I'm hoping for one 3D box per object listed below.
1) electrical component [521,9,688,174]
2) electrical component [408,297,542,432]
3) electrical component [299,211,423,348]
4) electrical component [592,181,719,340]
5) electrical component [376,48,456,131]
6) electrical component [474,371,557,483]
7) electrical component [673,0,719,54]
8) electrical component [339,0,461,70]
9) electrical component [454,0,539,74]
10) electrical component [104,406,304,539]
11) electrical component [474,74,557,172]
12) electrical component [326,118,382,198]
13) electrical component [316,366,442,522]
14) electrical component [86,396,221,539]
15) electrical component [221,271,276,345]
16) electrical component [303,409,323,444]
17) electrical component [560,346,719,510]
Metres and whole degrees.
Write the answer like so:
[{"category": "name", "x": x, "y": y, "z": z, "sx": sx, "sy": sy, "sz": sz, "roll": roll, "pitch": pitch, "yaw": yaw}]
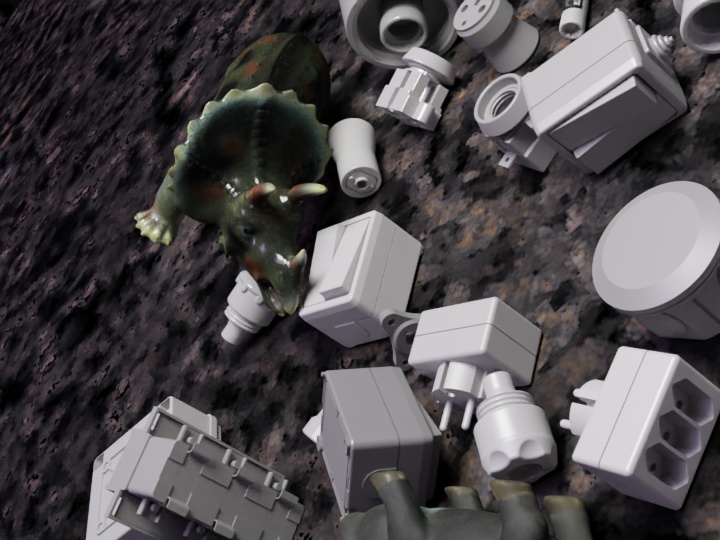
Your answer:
[{"category": "electrical component", "x": 0.162, "y": -0.114, "z": 0.690, "sx": 0.096, "sy": 0.062, "sz": 0.061, "roll": -34, "pitch": 46, "yaw": 30}, {"category": "electrical component", "x": 0.067, "y": 0.064, "z": 0.667, "sx": 0.066, "sy": 0.047, "sz": 0.076, "roll": -14, "pitch": 50, "yaw": 47}, {"category": "electrical component", "x": 0.000, "y": 0.000, "z": 0.806, "sx": 0.062, "sy": 0.061, "sz": 0.096, "roll": -18, "pitch": 47, "yaw": 45}, {"category": "electrical component", "x": 0.172, "y": -0.004, "z": 0.586, "sx": 0.080, "sy": 0.051, "sz": 0.080, "roll": -34, "pitch": 37, "yaw": 31}, {"category": "electrical component", "x": 0.049, "y": -0.152, "z": 0.900, "sx": 0.066, "sy": 0.048, "sz": 0.055, "roll": 28, "pitch": 91, "yaw": 58}, {"category": "electrical component", "x": 0.086, "y": 0.088, "z": 0.616, "sx": 0.043, "sy": 0.043, "sz": 0.062, "roll": -36, "pitch": 48, "yaw": 28}, {"category": "electrical component", "x": 0.223, "y": -0.171, "z": 0.683, "sx": 0.045, "sy": 0.045, "sz": 0.055, "roll": -31, "pitch": 38, "yaw": 34}, {"category": "electrical component", "x": 0.036, "y": -0.221, "z": 0.928, "sx": 0.108, "sy": 0.108, "sz": 0.060, "roll": -32, "pitch": 44, "yaw": 32}, {"category": "electrical component", "x": 0.107, "y": -0.188, "z": 0.846, "sx": 0.045, "sy": 0.055, "sz": 0.045, "roll": -34, "pitch": 37, "yaw": 31}, {"category": "electrical component", "x": -0.103, "y": 0.156, "z": 0.739, "sx": 0.063, "sy": 0.121, "sz": 0.078, "roll": -3, "pitch": 58, "yaw": 49}, {"category": "electrical component", "x": 0.114, "y": -0.105, "z": 0.757, "sx": 0.066, "sy": 0.055, "sz": 0.048, "roll": -56, "pitch": 31, "yaw": -1}, {"category": "electrical component", "x": -0.003, "y": -0.093, "z": 0.920, "sx": 0.044, "sy": 0.044, "sz": 0.065, "roll": -39, "pitch": 39, "yaw": 24}, {"category": "electrical component", "x": 0.010, "y": 0.104, "z": 0.681, "sx": 0.096, "sy": 0.061, "sz": 0.061, "roll": -116, "pitch": 27, "yaw": -59}, {"category": "electrical component", "x": -0.166, "y": 0.177, "z": 0.867, "sx": 0.109, "sy": 0.056, "sz": 0.108, "roll": -40, "pitch": 34, "yaw": 24}, {"category": "electrical component", "x": -0.095, "y": 0.035, "z": 0.920, "sx": 0.062, "sy": 0.048, "sz": 0.048, "roll": -55, "pitch": 31, "yaw": 12}, {"category": "electrical component", "x": -0.010, "y": 0.105, "z": 0.743, "sx": 0.046, "sy": 0.040, "sz": 0.040, "roll": -53, "pitch": 31, "yaw": -6}, {"category": "electrical component", "x": 0.136, "y": 0.078, "z": 0.561, "sx": 0.077, "sy": 0.047, "sz": 0.065, "roll": 6, "pitch": 66, "yaw": 55}]
